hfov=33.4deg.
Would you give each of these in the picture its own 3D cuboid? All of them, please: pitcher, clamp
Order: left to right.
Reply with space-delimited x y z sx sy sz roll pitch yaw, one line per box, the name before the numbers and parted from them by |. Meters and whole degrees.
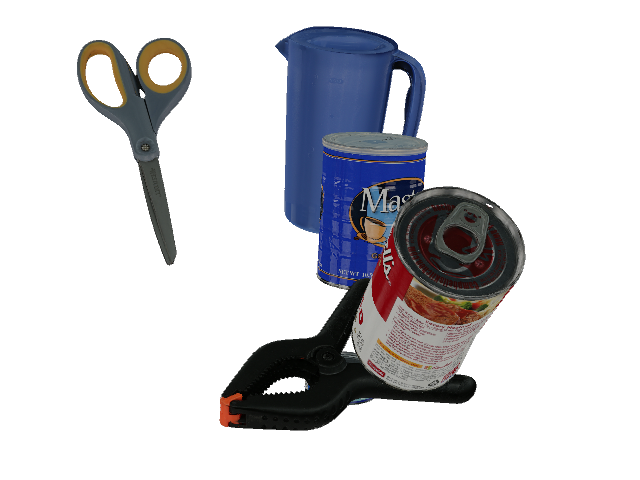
clamp | 0.015 0.114 0.896 0.209 0.036 0.165 -24 45 -33
pitcher | 0.027 -0.133 1.311 0.144 0.243 0.149 -8 27 -28

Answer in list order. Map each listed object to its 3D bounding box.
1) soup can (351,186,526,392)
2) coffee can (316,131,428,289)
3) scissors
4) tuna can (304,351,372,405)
soup can | 0.060 0.029 0.567 0.068 0.068 0.102 0 -35 -14
coffee can | 0.050 -0.030 1.052 0.103 0.140 0.103 3 14 -1
scissors | -0.117 -0.080 0.804 0.096 0.202 0.016 -26 -23 -16
tuna can | 0.024 0.155 1.203 0.086 0.034 0.086 2 14 -1
